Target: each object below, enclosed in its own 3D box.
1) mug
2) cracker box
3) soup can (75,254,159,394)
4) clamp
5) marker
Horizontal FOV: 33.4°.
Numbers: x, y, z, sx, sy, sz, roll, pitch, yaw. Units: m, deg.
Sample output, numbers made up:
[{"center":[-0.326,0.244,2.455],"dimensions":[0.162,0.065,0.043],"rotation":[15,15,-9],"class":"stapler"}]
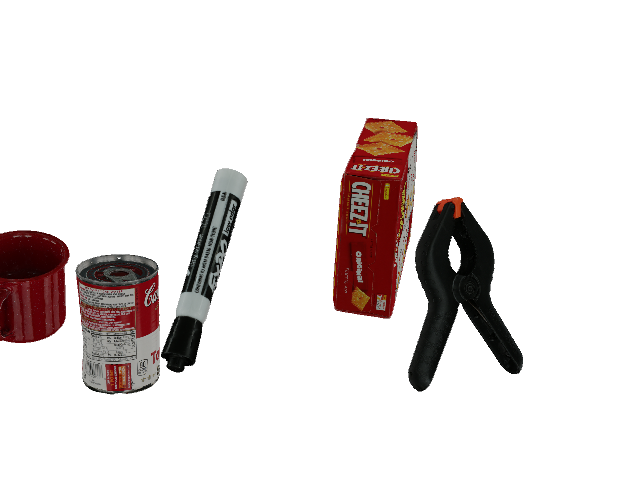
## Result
[{"center":[-0.299,0.054,1.055],"dimensions":[0.093,0.081,0.117],"rotation":[9,32,5],"class":"mug"},{"center":[0.065,-0.032,1.220],"dimensions":[0.072,0.164,0.213],"rotation":[6,23,8],"class":"cracker box"},{"center":[-0.170,0.071,0.902],"dimensions":[0.068,0.102,0.068],"rotation":[1,18,-1],"class":"soup can"},{"center":[0.115,0.051,0.946],"dimensions":[0.120,0.171,0.039],"rotation":[-15,1,-36],"class":"clamp"},{"center":[-0.064,0.016,0.592],"dimensions":[0.020,0.121,0.020],"rotation":[11,-25,5],"class":"marker"}]
